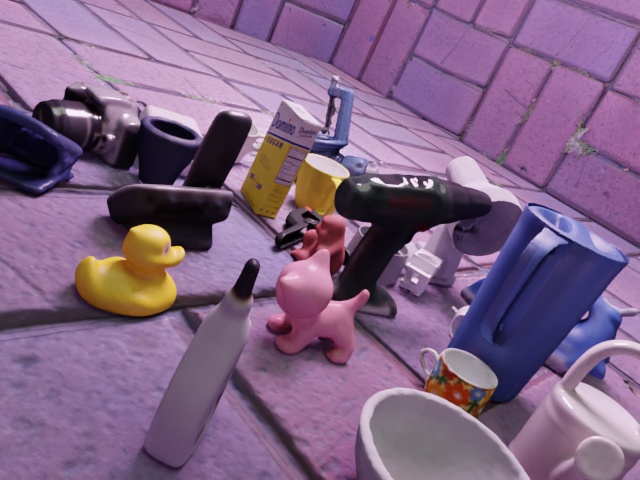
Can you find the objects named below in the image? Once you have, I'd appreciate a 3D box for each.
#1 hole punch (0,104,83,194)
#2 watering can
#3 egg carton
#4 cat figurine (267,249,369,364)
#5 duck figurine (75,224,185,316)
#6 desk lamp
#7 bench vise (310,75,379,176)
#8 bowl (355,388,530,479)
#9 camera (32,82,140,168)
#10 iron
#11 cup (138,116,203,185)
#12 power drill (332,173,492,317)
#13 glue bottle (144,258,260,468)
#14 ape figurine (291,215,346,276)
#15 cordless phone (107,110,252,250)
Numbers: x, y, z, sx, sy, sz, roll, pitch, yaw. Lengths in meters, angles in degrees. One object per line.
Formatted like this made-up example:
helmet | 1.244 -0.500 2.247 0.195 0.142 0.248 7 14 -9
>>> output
hole punch | -0.359 -0.123 0.708 0.109 0.091 0.101 25 22 -4
watering can | 0.271 0.189 0.567 0.101 0.194 0.173 25 22 -3
egg carton | -0.252 -0.168 0.958 0.107 0.069 0.150 13 25 -30
cat figurine | -0.003 0.068 0.638 0.128 0.117 0.067 14 24 -28
duck figurine | -0.186 0.023 0.577 0.105 0.086 0.077 9 27 -37
desk lamp | 0.231 -0.027 0.986 0.118 0.213 0.203 16 24 -23
bench vise | 0.040 -0.207 1.170 0.207 0.219 0.121 25 22 -2
bowl | 0.094 0.210 0.484 0.167 0.074 0.167 23 22 -9
camera | -0.348 -0.183 0.841 0.142 0.101 0.137 38 25 28
iron | 0.373 0.106 0.943 0.257 0.141 0.119 35 23 21
cup | -0.220 -0.121 0.854 0.118 0.095 0.091 13 25 -29
power drill | 0.107 0.001 0.791 0.230 0.208 0.075 13 25 -30
glue bottle | -0.080 0.086 0.434 0.037 0.173 0.078 27 22 3
ape figurine | 0.008 0.003 0.832 0.076 0.092 0.078 24 22 -5
cordless phone | -0.167 -0.086 0.710 0.094 0.185 0.148 40 25 31
